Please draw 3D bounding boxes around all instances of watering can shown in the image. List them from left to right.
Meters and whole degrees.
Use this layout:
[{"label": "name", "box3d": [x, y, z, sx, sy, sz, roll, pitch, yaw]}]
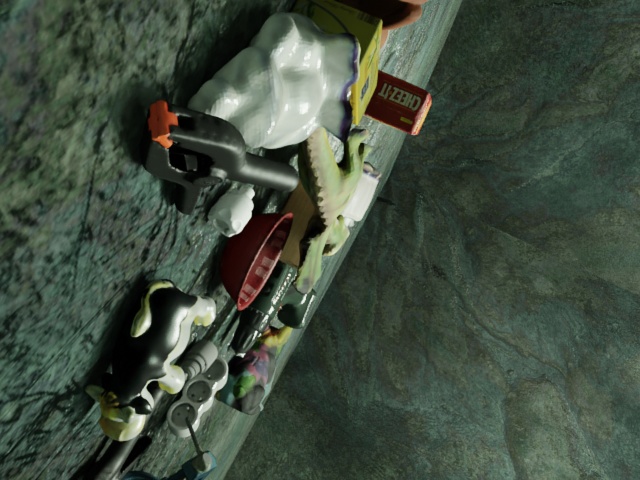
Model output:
[{"label": "watering can", "box3d": [0.101, -0.125, 1.530, 0.104, 0.223, 0.348, 25, 6, 8]}]

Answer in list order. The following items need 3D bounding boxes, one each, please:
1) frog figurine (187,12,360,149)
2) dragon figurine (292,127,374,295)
[{"label": "frog figurine", "box3d": [-0.052, -0.139, 0.477, 0.160, 0.124, 0.134, -18, -20, -25]}, {"label": "dragon figurine", "box3d": [0.002, -0.038, 0.753, 0.122, 0.243, 0.410, 7, 1, 11]}]
